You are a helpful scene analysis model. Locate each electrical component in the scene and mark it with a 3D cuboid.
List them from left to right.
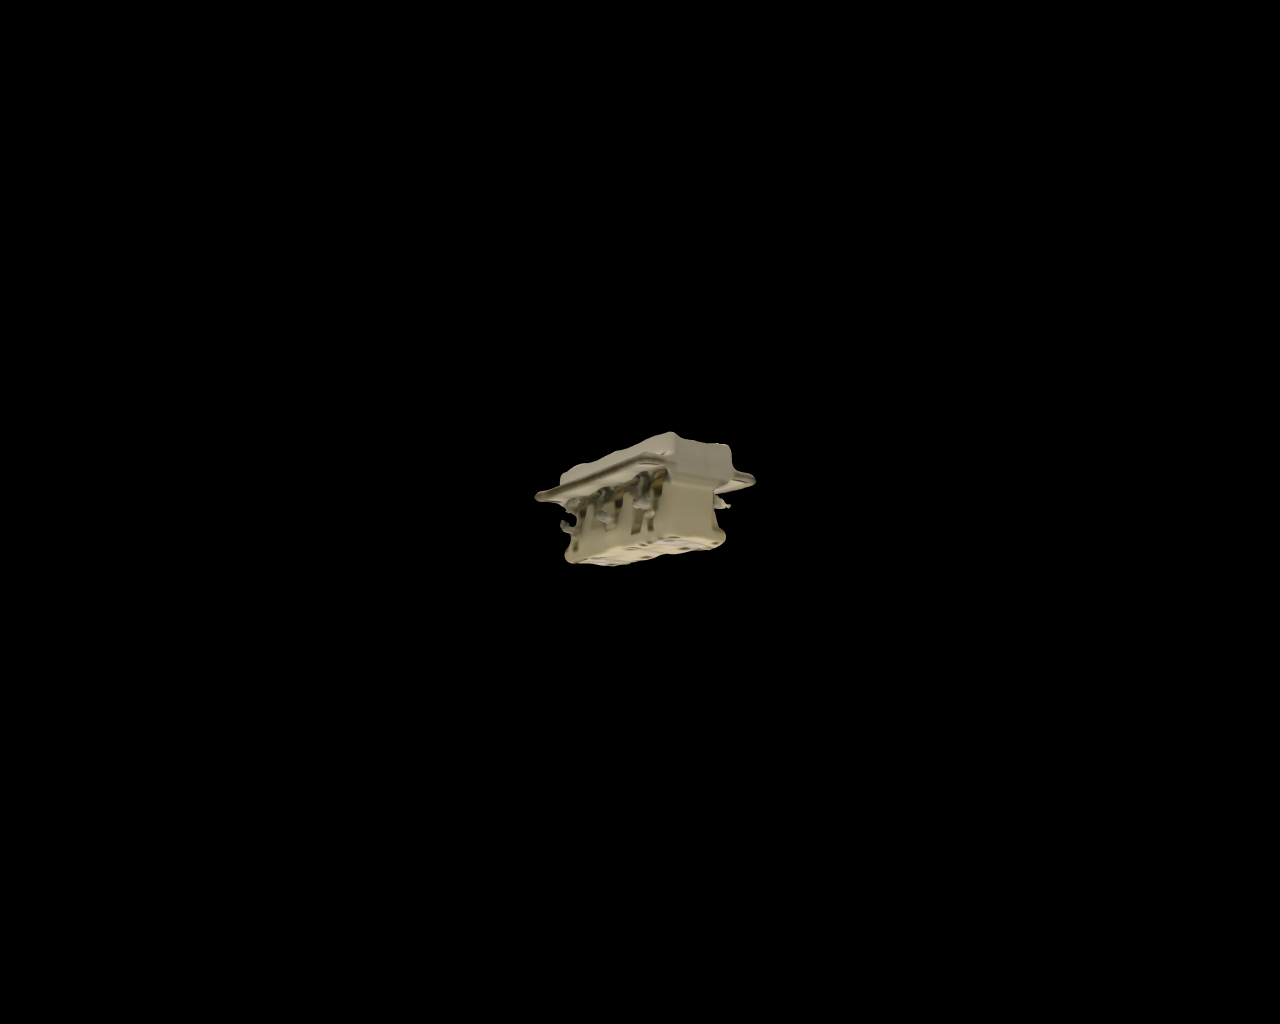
[{"bbox_3d":[0.001,-0.003,0.650,0.079,0.063,0.121,8,-14,-35],"label":"electrical component"}]
